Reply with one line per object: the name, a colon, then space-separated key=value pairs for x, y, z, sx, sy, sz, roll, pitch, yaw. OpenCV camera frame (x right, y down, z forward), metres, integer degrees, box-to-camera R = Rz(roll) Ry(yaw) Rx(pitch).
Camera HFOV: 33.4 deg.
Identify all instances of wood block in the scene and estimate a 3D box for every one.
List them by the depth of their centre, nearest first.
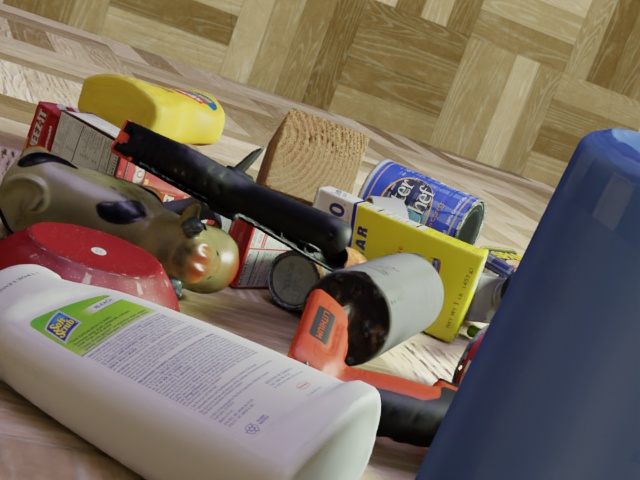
wood block: x=-0.018 y=-0.074 z=1.199 sx=0.090 sy=0.090 sz=0.206 roll=19 pitch=-7 yaw=-7

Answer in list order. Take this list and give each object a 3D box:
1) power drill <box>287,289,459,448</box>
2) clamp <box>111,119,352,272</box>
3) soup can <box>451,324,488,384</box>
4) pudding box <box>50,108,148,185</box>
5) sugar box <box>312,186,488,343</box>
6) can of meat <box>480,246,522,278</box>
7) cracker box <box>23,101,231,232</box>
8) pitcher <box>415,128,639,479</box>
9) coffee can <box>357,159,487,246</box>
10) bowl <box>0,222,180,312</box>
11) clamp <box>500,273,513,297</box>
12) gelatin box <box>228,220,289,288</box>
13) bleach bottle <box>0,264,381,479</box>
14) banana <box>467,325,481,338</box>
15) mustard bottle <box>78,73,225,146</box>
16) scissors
power drill: x=0.070 y=0.096 z=0.711 sx=0.187 sy=0.057 sz=0.184 roll=18 pitch=25 yaw=3
clamp: x=-0.063 y=-0.034 z=0.814 sx=0.210 sy=0.036 sz=0.164 roll=28 pitch=-7 yaw=-3
soup can: x=0.160 y=0.117 z=0.817 sx=0.102 sy=0.068 sz=0.068 roll=28 pitch=14 yaw=29
pudding box: x=-0.203 y=-0.060 z=0.958 sx=0.114 sy=0.090 sz=0.039 roll=29 pitch=15 yaw=40
sugar box: x=0.065 y=0.022 z=1.035 sx=0.176 sy=0.093 sz=0.048 roll=22 pitch=11 yaw=12
can of meat: x=0.235 y=0.052 z=1.285 sx=0.084 sy=0.057 sz=0.101 roll=33 pitch=17 yaw=38
cracker box: x=-0.183 y=-0.071 z=1.092 sx=0.163 sy=0.072 sz=0.214 roll=11 pitch=14 yaw=-42
pitcher: x=0.136 y=0.080 z=0.495 sx=0.145 sy=0.243 sz=0.149 roll=31 pitch=21 yaw=31
coffee can: x=0.127 y=-0.031 z=1.364 sx=0.140 sy=0.103 sz=0.102 roll=25 pitch=12 yaw=23
bowl: x=-0.156 y=0.030 z=0.706 sx=0.162 sy=0.055 sz=0.162 roll=20 pitch=12 yaw=-4
clamp: x=0.201 y=0.070 z=1.007 sx=0.120 sy=0.039 sz=0.171 roll=18 pitch=25 yaw=-12
gelatin box: x=-0.049 y=0.005 z=0.963 sx=0.030 sy=0.073 sz=0.089 roll=27 pitch=14 yaw=35
bleach bottle: x=-0.099 y=0.069 z=0.577 sx=0.251 sy=0.068 sz=0.102 roll=24 pitch=30 yaw=26
banana: x=0.246 y=0.115 z=1.050 sx=0.197 sy=0.037 sz=0.069 roll=18 pitch=12 yaw=-12
mustard bottle: x=-0.151 y=-0.127 z=1.077 sx=0.096 sy=0.058 sz=0.191 roll=20 pitch=10 yaw=22
scissors: x=-0.114 y=-0.036 z=0.920 sx=0.096 sy=0.016 sz=0.202 roll=-1 pitch=-21 yaw=-16
